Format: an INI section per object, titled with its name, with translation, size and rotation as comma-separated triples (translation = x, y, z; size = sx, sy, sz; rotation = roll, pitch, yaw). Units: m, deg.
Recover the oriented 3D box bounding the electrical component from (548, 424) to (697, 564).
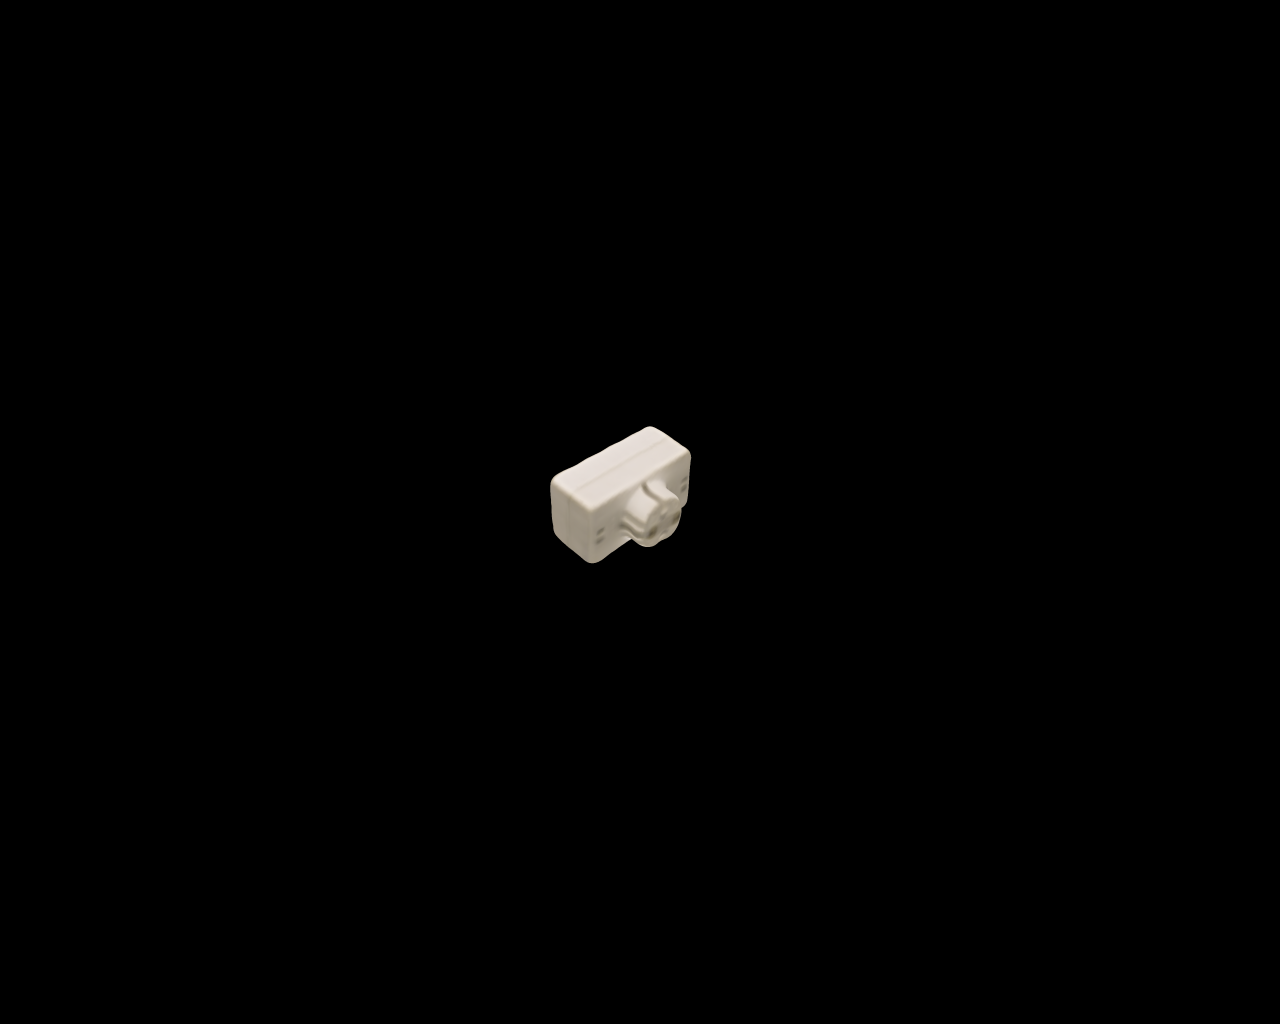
[electrical component]
translation = 0.001, -0.003, 0.650
size = 0.083, 0.047, 0.076
rotation = -31, 51, -30
